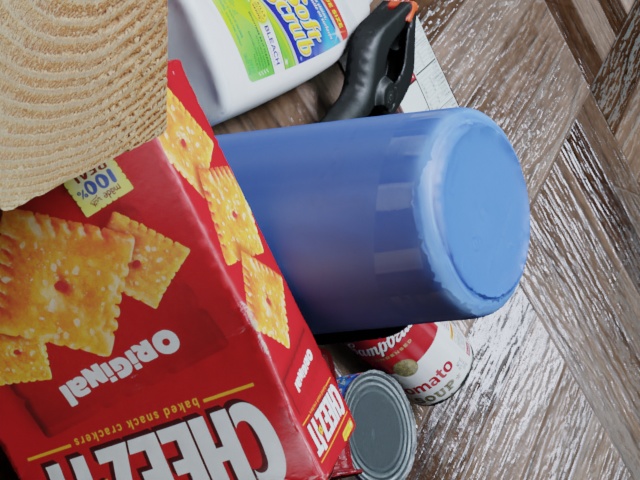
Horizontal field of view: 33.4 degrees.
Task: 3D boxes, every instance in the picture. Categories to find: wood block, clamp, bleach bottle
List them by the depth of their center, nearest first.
[{"bbox_3d":[-0.166,-0.106,0.442,0.090,0.206,0.091,-34,142,-41],"label":"wood block"},{"bbox_3d":[-0.033,-0.163,0.781,0.250,0.068,0.102,-39,109,-51],"label":"bleach bottle"},{"bbox_3d":[0.033,-0.109,0.812,0.120,0.039,0.171,23,78,-66],"label":"clamp"}]

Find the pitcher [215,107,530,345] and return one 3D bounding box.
[{"bbox_3d":[-0.004,0.001,0.614,0.148,0.243,0.145,-11,94,-51],"label":"pitcher"}]

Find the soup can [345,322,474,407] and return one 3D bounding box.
[{"bbox_3d":[0.062,0.072,0.807,0.102,0.069,0.068,44,48,-32],"label":"soup can"}]

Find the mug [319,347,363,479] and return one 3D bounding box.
[{"bbox_3d":[-0.036,0.115,0.667,0.117,0.093,0.081,-1,73,-33],"label":"mug"}]

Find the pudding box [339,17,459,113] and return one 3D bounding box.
[{"bbox_3d":[0.073,-0.127,0.912,0.089,0.039,0.113,-44,113,-48],"label":"pudding box"}]

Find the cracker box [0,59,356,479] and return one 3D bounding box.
[{"bbox_3d":[-0.102,0.041,0.539,0.213,0.164,0.072,65,21,-10],"label":"cracker box"}]

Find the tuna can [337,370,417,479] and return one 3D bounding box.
[{"bbox_3d":[0.032,0.139,0.775,0.086,0.034,0.086,20,63,-45],"label":"tuna can"}]
